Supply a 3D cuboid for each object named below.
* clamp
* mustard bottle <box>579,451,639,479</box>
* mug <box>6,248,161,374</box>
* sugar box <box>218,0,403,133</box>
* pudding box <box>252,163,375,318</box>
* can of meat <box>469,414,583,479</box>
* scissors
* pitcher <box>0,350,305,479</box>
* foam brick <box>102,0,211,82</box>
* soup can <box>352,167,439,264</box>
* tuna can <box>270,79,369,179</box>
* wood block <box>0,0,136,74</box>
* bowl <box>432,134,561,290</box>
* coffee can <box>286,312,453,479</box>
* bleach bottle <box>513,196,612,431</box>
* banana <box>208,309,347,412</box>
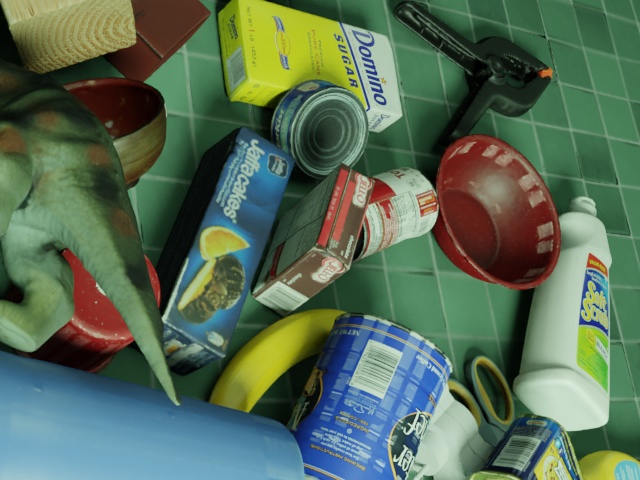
[{"bbox_3d":[0.171,-0.185,1.142,0.209,0.036,0.164,-14,78,-42],"label":"clamp"},{"bbox_3d":[0.286,0.251,1.010,0.191,0.058,0.096,16,69,-30],"label":"mustard bottle"},{"bbox_3d":[-0.165,0.034,0.761,0.093,0.082,0.117,16,61,-30],"label":"mug"},{"bbox_3d":[-0.007,-0.162,0.995,0.175,0.048,0.093,6,66,-33],"label":"sugar box"},{"bbox_3d":[-0.006,0.001,0.874,0.039,0.114,0.090,31,54,-17],"label":"pudding box"},{"bbox_3d":[0.176,0.209,0.890,0.083,0.058,0.102,-42,120,-42],"label":"can of meat"},{"bbox_3d":[0.158,0.198,0.952,0.096,0.016,0.202,1,60,-30],"label":"scissors"},{"bbox_3d":[-0.131,0.162,0.695,0.242,0.145,0.149,17,80,-33],"label":"pitcher"},{"bbox_3d":[-0.141,-0.178,0.899,0.053,0.051,0.078,45,50,-9],"label":"foam brick"},{"bbox_3d":[0.050,-0.023,0.957,0.102,0.069,0.068,-20,82,-41],"label":"soup can"},{"bbox_3d":[0.001,-0.098,0.948,0.086,0.034,0.086,-12,114,-30],"label":"tuna can"},{"bbox_3d":[-0.219,-0.244,0.817,0.090,0.090,0.206,-20,76,-11],"label":"wood block"},{"bbox_3d":[0.160,-0.020,1.045,0.161,0.055,0.162,16,60,-30],"label":"bowl"},{"bbox_3d":[0.030,0.142,0.823,0.102,0.103,0.140,35,65,-19],"label":"coffee can"},{"bbox_3d":[0.250,0.058,1.067,0.102,0.068,0.250,42,47,-35],"label":"bleach bottle"},{"bbox_3d":[-0.023,0.098,0.866,0.197,0.037,0.069,-18,80,-40],"label":"banana"}]
